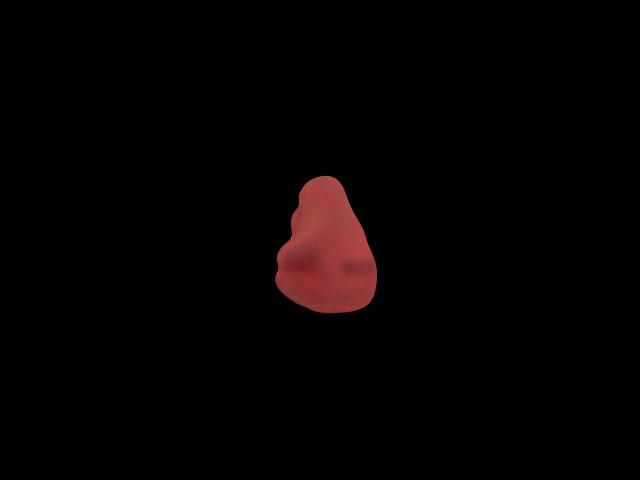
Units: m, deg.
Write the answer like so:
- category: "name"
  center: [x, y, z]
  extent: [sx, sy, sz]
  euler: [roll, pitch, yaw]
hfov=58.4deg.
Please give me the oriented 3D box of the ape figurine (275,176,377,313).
- category: "ape figurine"
  center: [0.004, 0.001, 0.400]
  extent: [0.078, 0.092, 0.075]
  euler: [-5, 8, -35]
